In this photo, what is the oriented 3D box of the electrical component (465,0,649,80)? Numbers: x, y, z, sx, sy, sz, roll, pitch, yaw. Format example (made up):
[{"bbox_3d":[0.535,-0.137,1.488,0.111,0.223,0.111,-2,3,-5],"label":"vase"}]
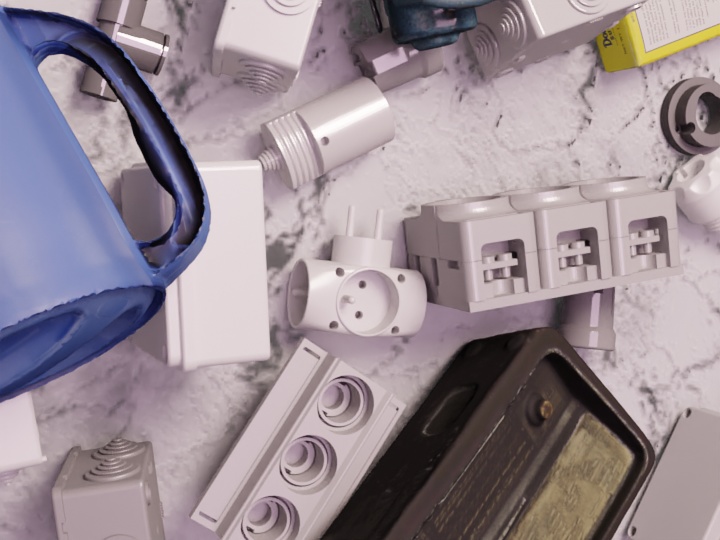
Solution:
[{"bbox_3d":[0.120,-0.163,0.669,0.100,0.100,0.048,-23,89,-18],"label":"electrical component"}]

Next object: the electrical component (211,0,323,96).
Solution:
[{"bbox_3d":[-0.048,-0.151,0.607,0.048,0.100,0.099,16,88,-9],"label":"electrical component"}]

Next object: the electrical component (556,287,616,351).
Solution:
[{"bbox_3d":[0.154,0.030,0.729,0.040,0.040,0.046,7,87,-21],"label":"electrical component"}]

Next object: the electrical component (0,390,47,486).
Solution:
[{"bbox_3d":[-0.209,0.073,0.583,0.061,0.062,0.096,-10,98,-20],"label":"electrical component"}]

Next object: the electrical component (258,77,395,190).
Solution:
[{"bbox_3d":[-0.024,-0.081,0.650,0.081,0.043,0.043,-28,103,-16],"label":"electrical component"}]

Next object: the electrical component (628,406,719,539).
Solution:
[{"bbox_3d":[0.249,0.160,0.753,0.057,0.078,0.113,29,84,-23],"label":"electrical component"}]

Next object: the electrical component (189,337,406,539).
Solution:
[{"bbox_3d":[-0.040,0.111,0.649,0.079,0.063,0.121,35,82,-20],"label":"electrical component"}]

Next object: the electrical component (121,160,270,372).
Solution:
[{"bbox_3d":[-0.093,-0.006,0.596,0.056,0.109,0.108,-4,96,-23],"label":"electrical component"}]

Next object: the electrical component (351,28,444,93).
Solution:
[{"bbox_3d":[0.023,-0.133,0.667,0.046,0.040,0.040,-27,103,-10],"label":"electrical component"}]

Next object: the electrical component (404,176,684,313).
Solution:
[{"bbox_3d":[0.114,-0.020,0.682,0.150,0.089,0.061,-9,97,-20],"label":"electrical component"}]

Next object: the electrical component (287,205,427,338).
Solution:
[{"bbox_3d":[0.000,0.000,0.665,0.077,0.044,0.079,6,92,-21],"label":"electrical component"}]

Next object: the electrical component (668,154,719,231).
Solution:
[{"bbox_3d":[0.250,-0.048,0.756,0.062,0.043,0.043,46,78,-19],"label":"electrical component"}]

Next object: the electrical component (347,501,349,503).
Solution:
[{"bbox_3d":[0.016,0.195,0.689,0.099,0.064,0.099,4,83,-30],"label":"electrical component"}]

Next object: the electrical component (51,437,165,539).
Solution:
[{"bbox_3d":[-0.135,0.148,0.598,0.048,0.100,0.099,-7,97,-7],"label":"electrical component"}]
